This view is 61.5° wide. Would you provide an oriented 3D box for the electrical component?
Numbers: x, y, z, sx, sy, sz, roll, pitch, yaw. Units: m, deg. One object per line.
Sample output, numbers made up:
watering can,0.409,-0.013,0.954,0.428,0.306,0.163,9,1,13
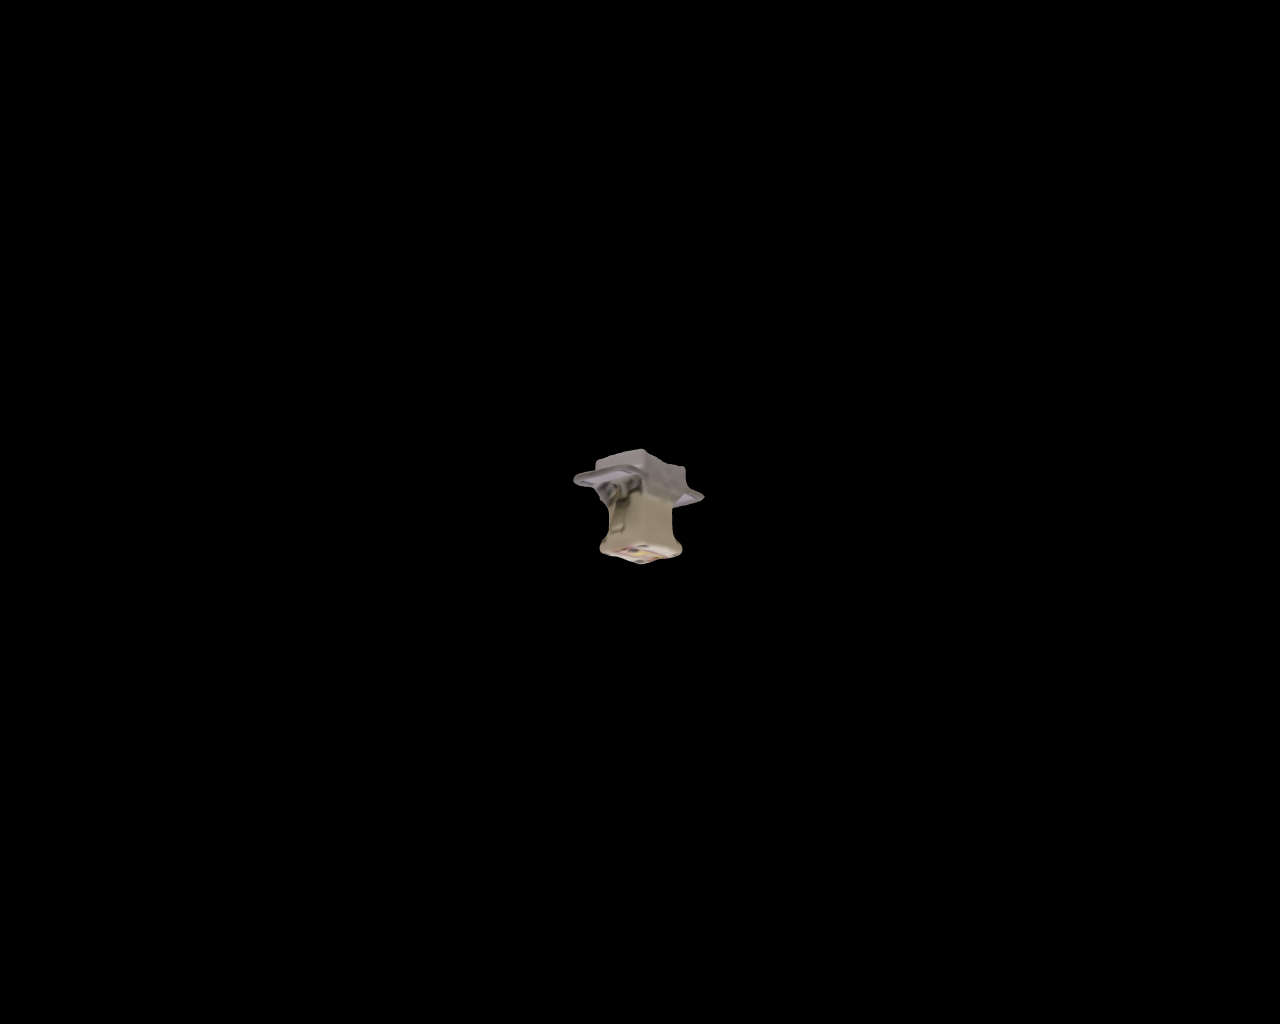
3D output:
electrical component,0.001,-0.003,0.650,0.042,0.064,0.081,-14,-22,38
